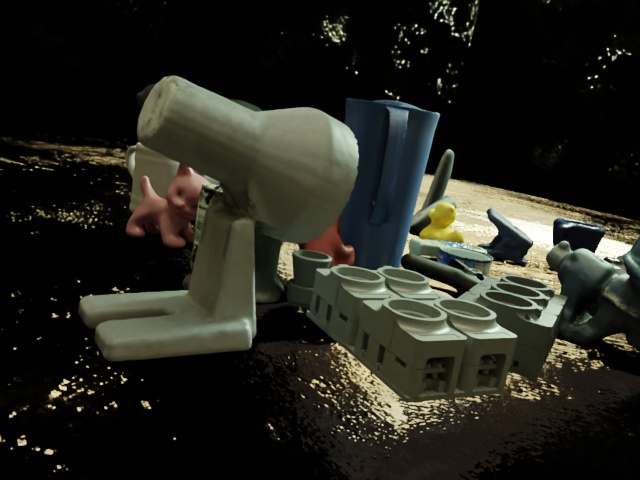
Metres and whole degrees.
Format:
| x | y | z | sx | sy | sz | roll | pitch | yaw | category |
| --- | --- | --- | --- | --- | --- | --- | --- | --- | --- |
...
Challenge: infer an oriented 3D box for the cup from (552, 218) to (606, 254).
| x | y | z | sx | sy | sz | roll | pitch | yaw | category |
| --- | --- | --- | --- | --- | --- | --- | --- | --- | --- |
| 0.467 | 0.013 | 1.067 | 0.118 | 0.095 | 0.091 | -1 | 16 | -42 | cup |

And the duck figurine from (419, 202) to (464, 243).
| x | y | z | sx | sy | sz | roll | pitch | yaw | category |
| --- | --- | --- | --- | --- | --- | --- | --- | --- | --- |
| 0.241 | -0.029 | 1.112 | 0.078 | 0.086 | 0.104 | 4 | 13 | -26 | duck figurine |

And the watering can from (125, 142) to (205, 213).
| x | y | z | sx | sy | sz | roll | pitch | yaw | category |
| --- | --- | --- | --- | --- | --- | --- | --- | --- | --- |
| -0.253 | -0.137 | 0.965 | 0.173 | 0.194 | 0.101 | 10 | 12 | 1 | watering can |

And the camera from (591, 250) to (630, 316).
| x | y | z | sx | sy | sz | roll | pitch | yaw | category |
| --- | --- | --- | --- | --- | --- | --- | --- | --- | --- |
| 0.411 | 0.072 | 0.722 | 0.143 | 0.101 | 0.136 | 6 | 12 | -17 | camera |

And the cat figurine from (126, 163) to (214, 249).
| x | y | z | sx | sy | sz | roll | pitch | yaw | category |
| --- | --- | --- | --- | --- | --- | --- | --- | --- | --- |
| -0.200 | -0.054 | 0.797 | 0.127 | 0.118 | 0.067 | 13 | 12 | 19 | cat figurine |

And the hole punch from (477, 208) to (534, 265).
| x | y | z | sx | sy | sz | roll | pitch | yaw | category |
| --- | --- | --- | --- | --- | --- | --- | --- | --- | --- |
| 0.358 | -0.009 | 1.098 | 0.101 | 0.091 | 0.109 | 12 | 12 | 11 | hole punch |

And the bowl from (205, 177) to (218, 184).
| x | y | z | sx | sy | sz | roll | pitch | yaw | category |
| --- | --- | --- | --- | --- | --- | --- | --- | --- | --- |
| -0.151 | -0.082 | 1.082 | 0.167 | 0.075 | 0.167 | 9 | 11 | -2 | bowl |

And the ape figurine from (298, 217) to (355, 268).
| x | y | z | sx | sy | sz | roll | pitch | yaw | category |
| --- | --- | --- | --- | --- | --- | --- | --- | --- | --- |
| 0.007 | 0.003 | 0.753 | 0.077 | 0.092 | 0.076 | 15 | 13 | 27 | ape figurine |

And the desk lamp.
| x | y | z | sx | sy | sz | roll | pitch | yaw | category |
| --- | --- | --- | --- | --- | --- | --- | --- | --- | --- |
| -0.080 | -0.020 | 0.486 | 0.204 | 0.213 | 0.117 | 1 | 14 | -37 | desk lamp |

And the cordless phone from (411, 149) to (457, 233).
| x | y | z | sx | sy | sz | roll | pitch | yaw | category |
| --- | --- | --- | --- | --- | --- | --- | --- | --- | --- |
| 0.253 | -0.104 | 1.236 | 0.094 | 0.185 | 0.147 | 10 | 12 | 4 | cordless phone |

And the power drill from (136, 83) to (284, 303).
| x | y | z | sx | sy | sz | roll | pitch | yaw | category |
| --- | --- | --- | --- | --- | --- | --- | --- | --- | --- |
| -0.085 | -0.042 | 0.604 | 0.230 | 0.208 | 0.075 | 2 | 14 | -33 | power drill |

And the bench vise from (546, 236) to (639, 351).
| x | y | z | sx | sy | sz | roll | pitch | yaw | category |
| --- | --- | --- | --- | --- | --- | --- | --- | --- | --- |
| 0.348 | 0.023 | 0.612 | 0.206 | 0.220 | 0.122 | 16 | 13 | 28 | bench vise |
